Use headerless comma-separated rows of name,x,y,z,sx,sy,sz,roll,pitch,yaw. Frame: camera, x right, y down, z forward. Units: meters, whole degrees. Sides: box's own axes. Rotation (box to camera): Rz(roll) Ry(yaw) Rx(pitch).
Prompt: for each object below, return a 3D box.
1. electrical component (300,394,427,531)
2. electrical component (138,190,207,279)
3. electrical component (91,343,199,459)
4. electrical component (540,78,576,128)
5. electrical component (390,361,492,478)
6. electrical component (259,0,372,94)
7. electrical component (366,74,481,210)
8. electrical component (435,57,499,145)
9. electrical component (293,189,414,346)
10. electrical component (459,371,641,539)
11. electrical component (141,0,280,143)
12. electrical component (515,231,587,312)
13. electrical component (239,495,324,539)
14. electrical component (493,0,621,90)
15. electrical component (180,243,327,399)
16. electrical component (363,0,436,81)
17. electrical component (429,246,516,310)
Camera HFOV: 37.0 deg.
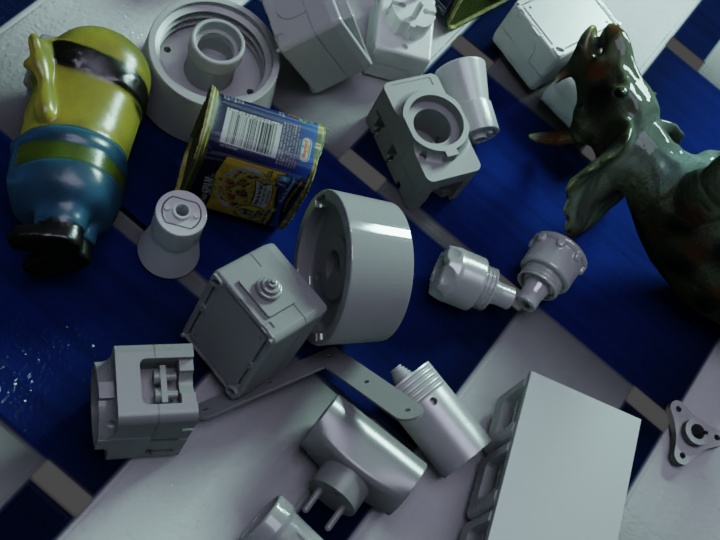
electrical component,-0.008,0.137,0.718,0.077,0.044,0.079,38,60,2
electrical component,-0.127,-0.027,0.741,0.044,0.065,0.044,7,64,-16
electrical component,-0.138,0.083,0.672,0.056,0.089,0.050,-1,66,-19
electrical component,0.197,-0.132,0.913,0.081,0.043,0.043,47,61,6
electrical component,0.050,0.100,0.755,0.043,0.043,0.081,-34,80,-28
electrical component,-0.029,-0.186,0.834,0.061,0.096,0.061,-24,69,11
electrical component,0.050,-0.103,0.842,0.050,0.055,0.089,-16,72,-25
electrical component,0.090,-0.136,0.881,0.044,0.044,0.065,-8,74,-22
electrical component,0.000,0.000,0.751,0.060,0.108,0.108,4,65,-24
electrical component,0.127,0.161,0.742,0.089,0.061,0.150,24,61,-7
electrical component,-0.112,-0.155,0.808,0.108,0.060,0.108,7,64,-16
electrical component,0.143,0.004,0.832,0.048,0.048,0.062,37,67,1
electrical component,-0.048,0.174,0.691,0.046,0.040,0.040,43,60,-3
electrical component,0.172,-0.206,0.929,0.096,0.061,0.061,-30,79,-28
electrical component,-0.066,0.029,0.714,0.061,0.096,0.061,-31,74,-40
electrical component,0.038,-0.201,0.872,0.047,0.076,0.065,13,63,-13
electrical component,0.086,0.011,0.809,0.062,0.043,0.043,22,61,-10
